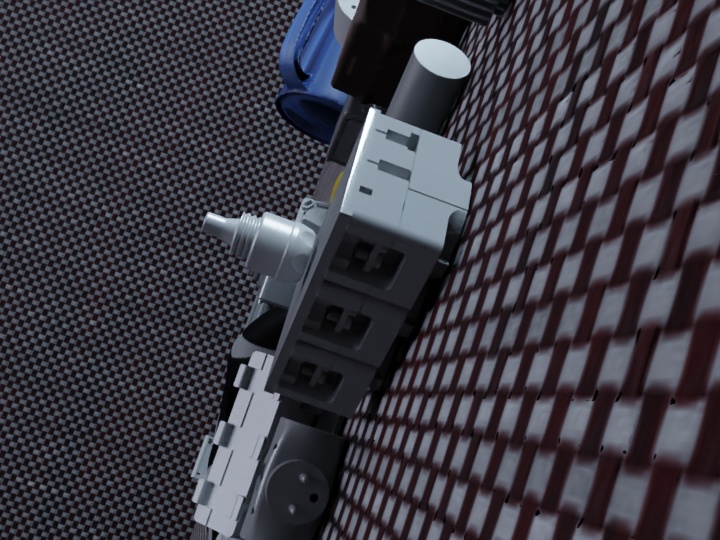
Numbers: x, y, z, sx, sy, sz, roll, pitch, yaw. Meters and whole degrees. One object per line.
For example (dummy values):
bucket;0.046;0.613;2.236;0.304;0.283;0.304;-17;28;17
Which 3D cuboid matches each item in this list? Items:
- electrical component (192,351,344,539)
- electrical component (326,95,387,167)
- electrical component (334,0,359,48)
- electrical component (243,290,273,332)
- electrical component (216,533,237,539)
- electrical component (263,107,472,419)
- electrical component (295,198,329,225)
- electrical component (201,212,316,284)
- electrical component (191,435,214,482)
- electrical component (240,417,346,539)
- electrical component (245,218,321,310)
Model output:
electrical component;-0.060;0.121;0.723;0.079;0.063;0.121;11;78;43
electrical component;0.013;-0.139;1.008;0.096;0.062;0.061;119;169;-59
electrical component;0.024;-0.253;1.096;0.060;0.108;0.108;108;179;-54
electrical component;-0.068;0.047;1.096;0.063;0.079;0.121;38;-110;-65
electrical component;-0.087;0.210;0.836;0.055;0.045;0.045;119;170;-55
electrical component;0.004;0.002;0.596;0.089;0.062;0.150;-76;8;-45
electrical component;-0.029;-0.001;0.895;0.061;0.062;0.096;90;-166;-58
electrical component;-0.058;-0.017;0.600;0.035;0.061;0.035;-160;90;-85
electrical component;-0.113;0.190;1.019;0.064;0.081;0.042;-9;57;50
electrical component;-0.039;0.132;0.648;0.079;0.043;0.077;142;148;-80
electrical component;-0.027;0.003;0.710;0.062;0.096;0.061;-178;108;-84
